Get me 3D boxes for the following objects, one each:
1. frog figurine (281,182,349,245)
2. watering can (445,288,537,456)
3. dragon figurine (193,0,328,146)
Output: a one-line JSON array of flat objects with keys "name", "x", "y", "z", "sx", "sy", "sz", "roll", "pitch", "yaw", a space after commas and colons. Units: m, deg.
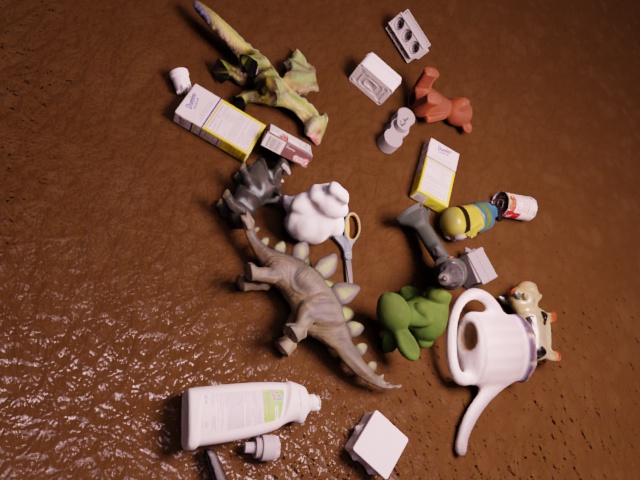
[{"name": "frog figurine", "x": 0.003, "y": -0.053, "z": 1.061, "sx": 0.135, "sy": 0.159, "sz": 0.125, "roll": 40, "pitch": 61, "yaw": -30}, {"name": "watering can", "x": 0.372, "y": 0.284, "z": 1.141, "sx": 0.224, "sy": 0.103, "sz": 0.350, "roll": 6, "pitch": 80, "yaw": -23}, {"name": "dragon figurine", "x": -0.112, "y": -0.402, "z": 1.218, "sx": 0.245, "sy": 0.120, "sz": 0.412, "roll": -23, "pitch": 82, "yaw": -47}]
